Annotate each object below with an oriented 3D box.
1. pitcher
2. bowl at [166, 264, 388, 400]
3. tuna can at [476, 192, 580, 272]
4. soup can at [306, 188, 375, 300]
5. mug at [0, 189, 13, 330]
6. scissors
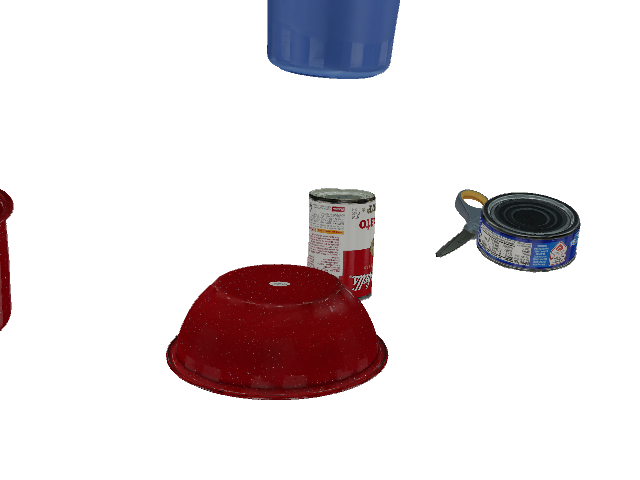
[{"bbox_3d":[0.022,-0.260,0.882,0.145,0.243,0.149,8,19,10],"label":"pitcher"},{"bbox_3d":[-0.030,0.057,0.767,0.162,0.055,0.162,1,17,0],"label":"bowl"},{"bbox_3d":[0.178,-0.009,0.914,0.086,0.034,0.086,1,29,-1],"label":"tuna can"},{"bbox_3d":[0.019,0.003,1.059,0.068,0.102,0.068,2,12,-1],"label":"soup can"},{"bbox_3d":[-0.246,0.019,0.659,0.117,0.081,0.093,-18,32,-38],"label":"mug"},{"bbox_3d":[0.161,-0.022,1.208,0.201,0.016,0.096,-12,40,-45],"label":"scissors"}]
